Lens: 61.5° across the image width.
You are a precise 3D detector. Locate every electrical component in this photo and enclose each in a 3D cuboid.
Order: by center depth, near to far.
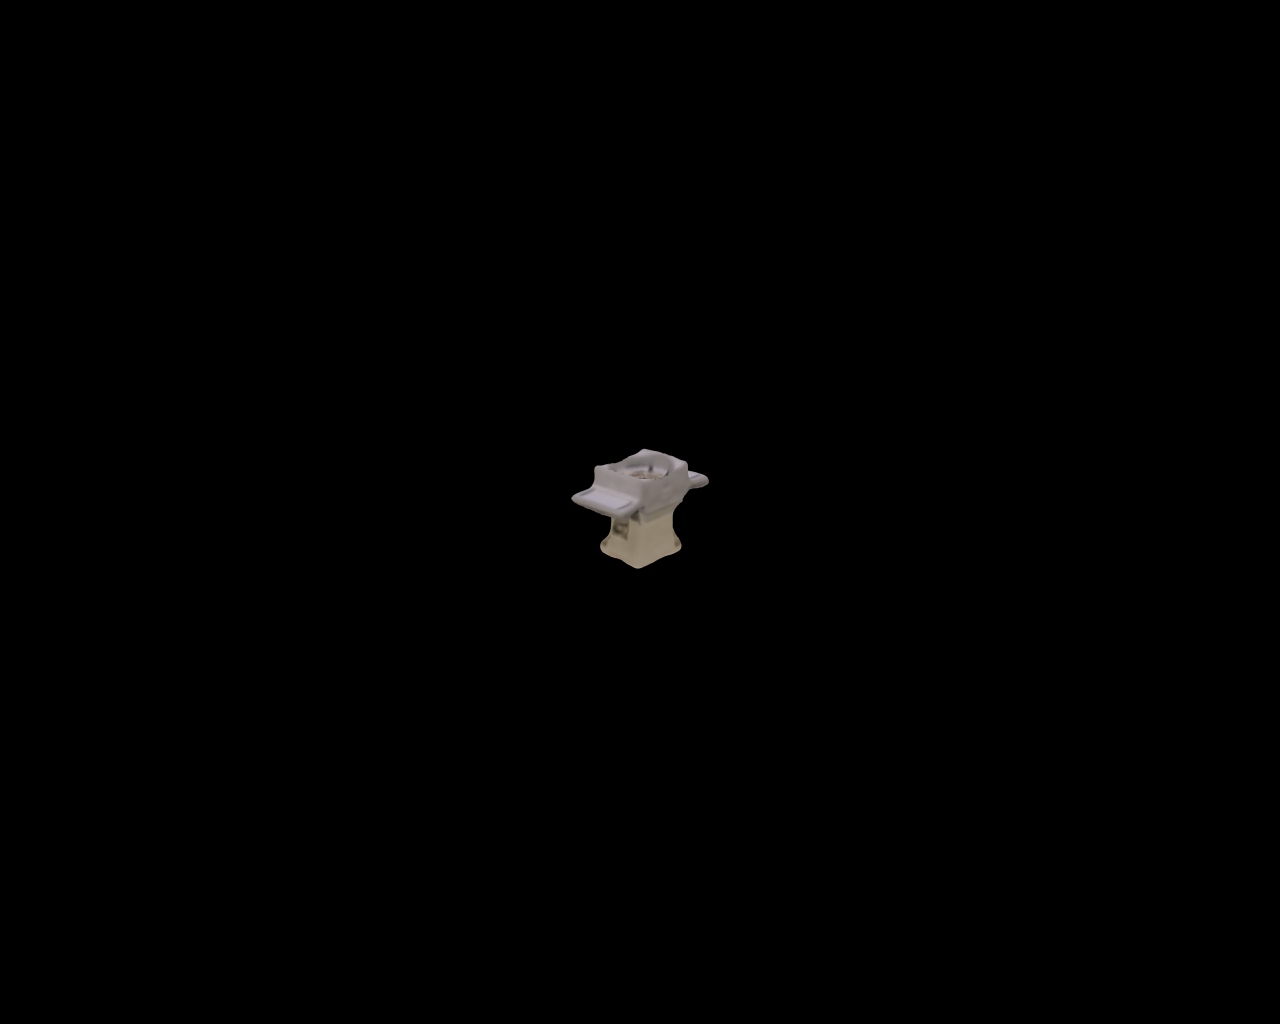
[{"bbox_3d":[0.001,-0.003,0.650,0.042,0.063,0.081,22,32,40],"label":"electrical component"}]
